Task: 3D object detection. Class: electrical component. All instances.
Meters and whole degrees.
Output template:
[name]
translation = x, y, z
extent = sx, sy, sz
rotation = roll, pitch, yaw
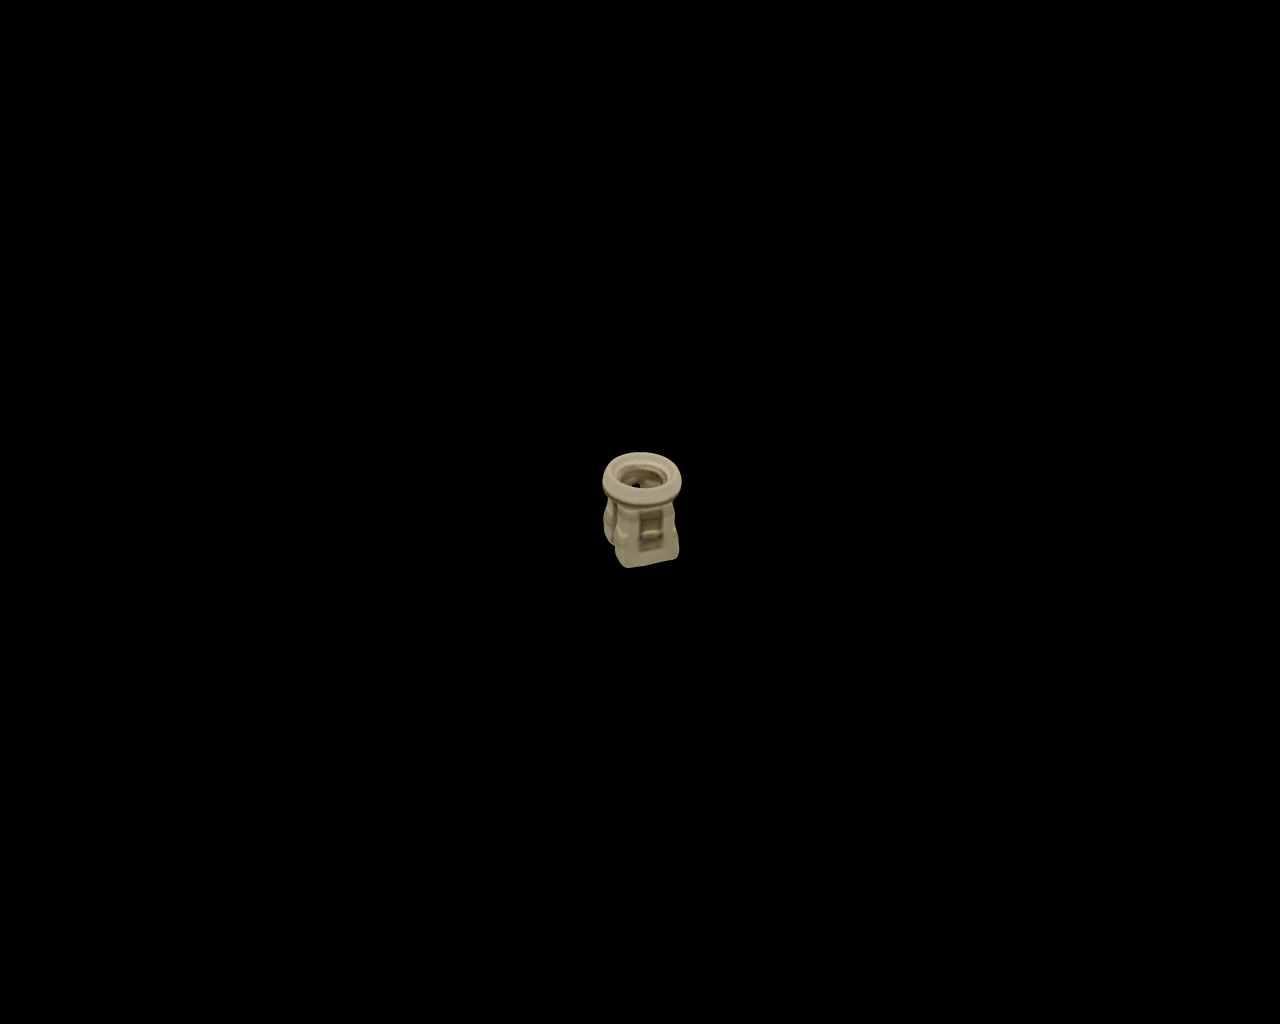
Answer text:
[electrical component]
translation = 0.001, -0.003, 0.650
extent = 0.048, 0.055, 0.066
rotation = -10, 35, -15
